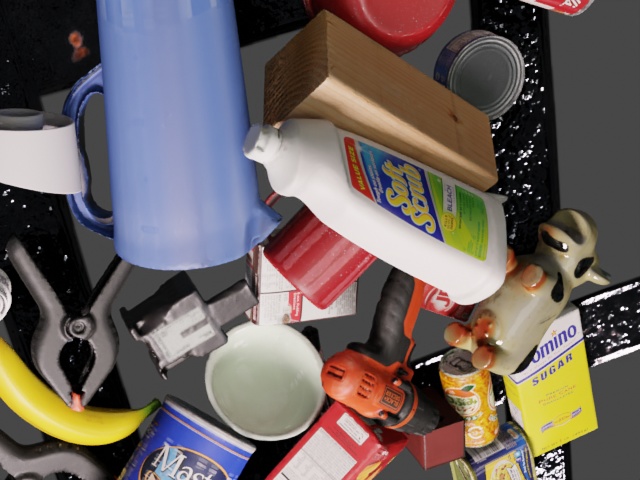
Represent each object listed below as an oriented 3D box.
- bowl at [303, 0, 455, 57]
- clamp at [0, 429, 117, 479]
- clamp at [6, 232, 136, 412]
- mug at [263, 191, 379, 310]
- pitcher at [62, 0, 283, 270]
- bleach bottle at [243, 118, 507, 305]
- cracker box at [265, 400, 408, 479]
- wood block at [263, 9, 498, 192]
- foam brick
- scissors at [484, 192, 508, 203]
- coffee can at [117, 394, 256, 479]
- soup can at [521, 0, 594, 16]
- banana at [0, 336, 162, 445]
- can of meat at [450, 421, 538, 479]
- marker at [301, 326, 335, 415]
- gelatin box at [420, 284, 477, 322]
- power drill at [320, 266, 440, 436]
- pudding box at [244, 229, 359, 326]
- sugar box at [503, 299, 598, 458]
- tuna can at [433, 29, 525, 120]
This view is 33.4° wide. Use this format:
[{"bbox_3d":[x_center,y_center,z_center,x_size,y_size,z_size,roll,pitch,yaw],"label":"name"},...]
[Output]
[{"bbox_3d":[0.067,-0.233,0.954,0.162,0.055,0.162,-9,116,-20],"label":"bowl"},{"bbox_3d":[-0.294,0.239,1.026,0.209,0.036,0.165,20,104,-33],"label":"clamp"},{"bbox_3d":[-0.230,0.068,0.963,0.120,0.039,0.171,9,96,-16],"label":"clamp"},{"bbox_3d":[-0.006,0.001,0.978,0.117,0.093,0.081,44,90,2],"label":"mug"},{"bbox_3d":[-0.130,-0.106,0.894,0.149,0.145,0.243,-17,116,-30],"label":"pitcher"},{"bbox_3d":[0.046,-0.031,0.906,0.250,0.102,0.068,22,146,-29],"label":"bleach bottle"},{"bbox_3d":[-0.012,0.263,1.091,0.214,0.072,0.164,-49,164,2],"label":"cracker box"},{"bbox_3d":[0.056,-0.106,0.970,0.205,0.091,0.090,27,134,-31],"label":"wood block"},{"bbox_3d":[0.119,0.205,1.168,0.053,0.078,0.051,-15,118,-19],"label":"foam brick"},{"bbox_3d":[0.106,-0.026,1.073,0.201,0.016,0.096,18,78,-29],"label":"scissors"},{"bbox_3d":[-0.141,0.236,1.034,0.102,0.103,0.140,36,81,-32],"label":"coffee can"},{"bbox_3d":[0.203,-0.255,0.996,0.102,0.069,0.068,10,109,-26],"label":"soup can"},{"bbox_3d":[-0.246,0.150,1.010,0.197,0.037,0.069,29,74,-34],"label":"banana"},{"bbox_3d":[0.204,0.272,1.248,0.083,0.057,0.102,-23,120,-14],"label":"can of meat"},{"bbox_3d":[0.000,0.141,1.120,0.020,0.020,0.121,-21,120,-14],"label":"marker"},{"bbox_3d":[0.141,0.037,1.126,0.073,0.030,0.089,19,104,-29],"label":"gelatin box"},{"bbox_3d":[0.091,0.092,1.041,0.184,0.057,0.187,34,75,-51],"label":"power drill"},{"bbox_3d":[-0.016,0.034,1.052,0.113,0.039,0.090,-6,113,-24],"label":"pudding box"},{"bbox_3d":[0.261,0.158,1.226,0.093,0.048,0.176,-23,122,-10],"label":"sugar box"},{"bbox_3d":[0.154,-0.160,1.038,0.086,0.034,0.086,-9,117,-20],"label":"tuna can"}]
